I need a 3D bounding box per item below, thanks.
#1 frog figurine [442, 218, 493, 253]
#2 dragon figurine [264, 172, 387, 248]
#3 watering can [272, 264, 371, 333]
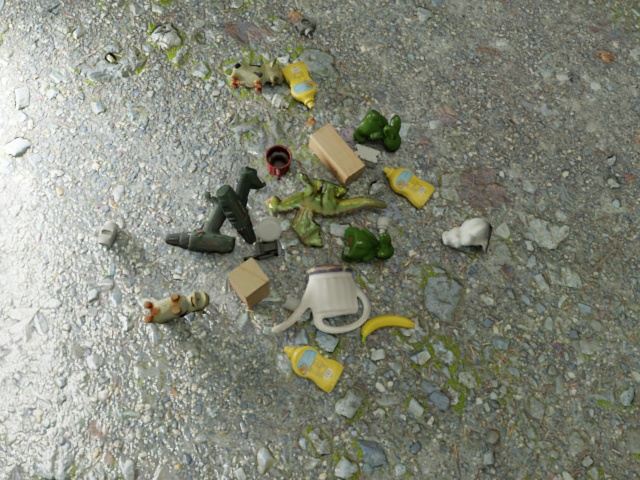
[{"bbox_3d":[0.508,-0.024,1.779,0.160,0.120,0.140,14,38,9],"label":"frog figurine"},{"bbox_3d":[0.005,-0.090,1.784,0.411,0.122,0.243,20,88,4],"label":"dragon figurine"},{"bbox_3d":[0.005,0.188,1.648,0.348,0.102,0.227,-1,71,-24],"label":"watering can"}]
